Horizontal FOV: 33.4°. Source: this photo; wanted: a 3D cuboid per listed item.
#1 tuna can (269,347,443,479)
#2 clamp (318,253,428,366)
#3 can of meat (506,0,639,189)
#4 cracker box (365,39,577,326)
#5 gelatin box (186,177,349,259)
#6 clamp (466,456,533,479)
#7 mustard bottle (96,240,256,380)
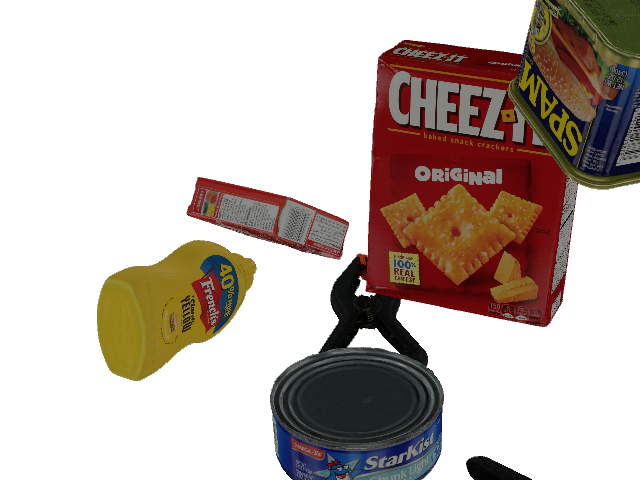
[{"bbox_3d":[0.018,0.090,0.532,0.086,0.034,0.086,-2,26,1],"label":"tuna can"},{"bbox_3d":[0.062,0.085,1.185,0.120,0.171,0.039,7,-43,2],"label":"clamp"},{"bbox_3d":[0.150,-0.093,0.574,0.057,0.084,0.102,-11,48,-16],"label":"can of meat"},{"bbox_3d":[0.127,-0.046,0.887,0.164,0.214,0.072,12,26,21],"label":"cracker box"},{"bbox_3d":[-0.033,-0.014,0.713,0.073,0.030,0.089,15,-3,30],"label":"gelatin box"},{"bbox_3d":[0.200,0.240,0.848,0.210,0.036,0.164,0,33,24],"label":"clamp"},{"bbox_3d":[-0.122,0.052,0.990,0.058,0.096,0.191,11,22,30],"label":"mustard bottle"}]
